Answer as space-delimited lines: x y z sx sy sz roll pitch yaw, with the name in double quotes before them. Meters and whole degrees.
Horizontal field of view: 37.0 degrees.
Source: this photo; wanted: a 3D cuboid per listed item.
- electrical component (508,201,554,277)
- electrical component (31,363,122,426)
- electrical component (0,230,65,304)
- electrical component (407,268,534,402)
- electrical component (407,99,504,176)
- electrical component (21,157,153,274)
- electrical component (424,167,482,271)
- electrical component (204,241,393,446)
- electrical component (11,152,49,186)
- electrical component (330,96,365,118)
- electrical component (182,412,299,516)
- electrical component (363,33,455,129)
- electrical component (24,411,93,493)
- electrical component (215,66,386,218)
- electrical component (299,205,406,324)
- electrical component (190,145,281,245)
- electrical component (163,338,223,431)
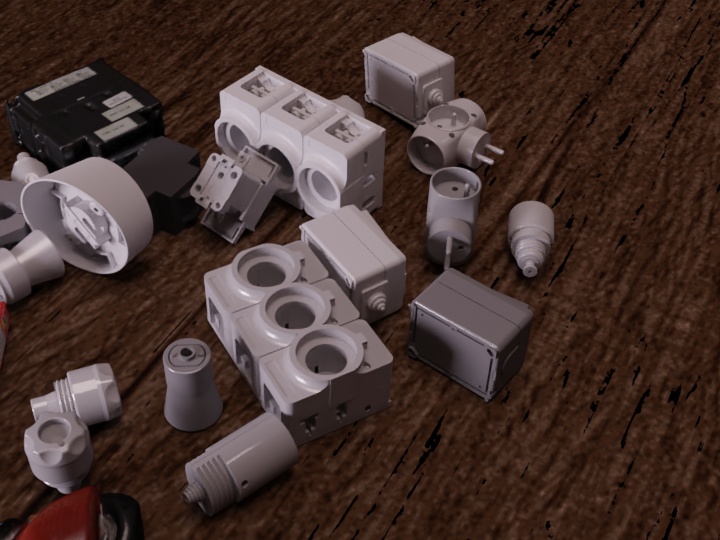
"electrical component" 0.148 -0.025 0.934 0.040 0.040 0.078 6 44 4
"electrical component" -0.210 0.095 0.792 0.062 0.043 0.043 -15 46 -15
"electrical component" -0.280 -0.002 0.889 0.055 0.045 0.045 -34 55 -31
"electrical component" 0.082 0.044 0.844 0.096 0.061 0.061 30 50 25
"electrical component" 0.099 -0.122 1.028 0.079 0.044 0.077 27 49 25
"electrical component" -0.225 -0.044 0.898 0.099 0.099 0.064 26 43 23
"electrical component" 0.077 -0.033 0.913 0.043 0.077 0.079 6 44 4
"electrical component" -0.050 0.050 0.832 0.089 0.061 0.150 -20 48 -22
"electrical component" -0.302 -0.086 0.983 0.035 0.035 0.061 -16 45 -18
"electrical component" -0.014 -0.135 1.040 0.043 0.043 0.062 -5 46 -7
"electrical component" -0.088 0.138 0.753 0.081 0.043 0.043 -30 52 -29
"electrical component" 0.056 -0.190 1.079 0.061 0.061 0.096 -29 46 -28
"electrical component" -0.206 0.130 0.743 0.043 0.062 0.043 1 44 -1
"electrical component" -0.056 -0.108 0.976 0.150 0.089 0.062 30 51 26
"electrical component" 0.000 0.000 0.886 0.061 0.061 0.096 -24 50 -25
"electrical component" -0.112 -0.069 0.943 0.042 0.064 0.081 31 93 28
"electrical component" -0.125 0.082 0.793 0.044 0.065 0.044 1 44 -1
